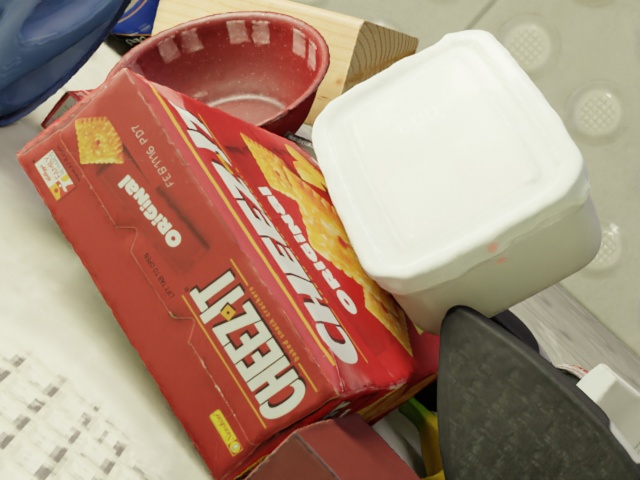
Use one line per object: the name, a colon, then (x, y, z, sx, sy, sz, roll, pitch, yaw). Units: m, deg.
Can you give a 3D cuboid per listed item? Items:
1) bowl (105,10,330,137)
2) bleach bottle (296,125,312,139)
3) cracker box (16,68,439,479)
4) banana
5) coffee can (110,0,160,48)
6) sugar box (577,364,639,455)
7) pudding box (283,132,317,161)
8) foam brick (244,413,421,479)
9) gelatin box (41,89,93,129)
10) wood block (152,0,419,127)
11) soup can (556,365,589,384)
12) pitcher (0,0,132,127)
bowl: (-0.068, -0.096, 0.747, 0.162, 0.162, 0.055, 54, -17, 47)
bleach bottle: (-0.005, 0.001, 0.735, 0.102, 0.068, 0.251, 21, 25, -31)
cracker box: (-0.024, 0.017, 0.514, 0.164, 0.072, 0.213, 55, 12, 14)
banana: (0.059, 0.127, 0.546, 0.069, 0.037, 0.197, 24, 7, 7)
coffee can: (-0.150, -0.220, 0.977, 0.103, 0.103, 0.140, 49, 12, 31)
sugar box: (0.242, 0.177, 0.773, 0.176, 0.093, 0.048, 39, 6, -7)
pudding box: (0.005, -0.012, 0.666, 0.114, 0.039, 0.090, 22, 48, 19)
foam brick: (0.003, 0.101, 0.386, 0.051, 0.053, 0.078, 46, 11, 17)
gelatin box: (-0.113, -0.051, 0.632, 0.089, 0.030, 0.073, 42, 11, -2)
wood block: (-0.036, -0.155, 0.891, 0.206, 0.090, 0.090, 22, 12, 33)
soup can: (0.214, 0.145, 0.947, 0.068, 0.068, 0.102, 46, 10, 17)
pitcher: (-0.210, -0.182, 0.544, 0.243, 0.145, 0.149, 40, -23, 1)
